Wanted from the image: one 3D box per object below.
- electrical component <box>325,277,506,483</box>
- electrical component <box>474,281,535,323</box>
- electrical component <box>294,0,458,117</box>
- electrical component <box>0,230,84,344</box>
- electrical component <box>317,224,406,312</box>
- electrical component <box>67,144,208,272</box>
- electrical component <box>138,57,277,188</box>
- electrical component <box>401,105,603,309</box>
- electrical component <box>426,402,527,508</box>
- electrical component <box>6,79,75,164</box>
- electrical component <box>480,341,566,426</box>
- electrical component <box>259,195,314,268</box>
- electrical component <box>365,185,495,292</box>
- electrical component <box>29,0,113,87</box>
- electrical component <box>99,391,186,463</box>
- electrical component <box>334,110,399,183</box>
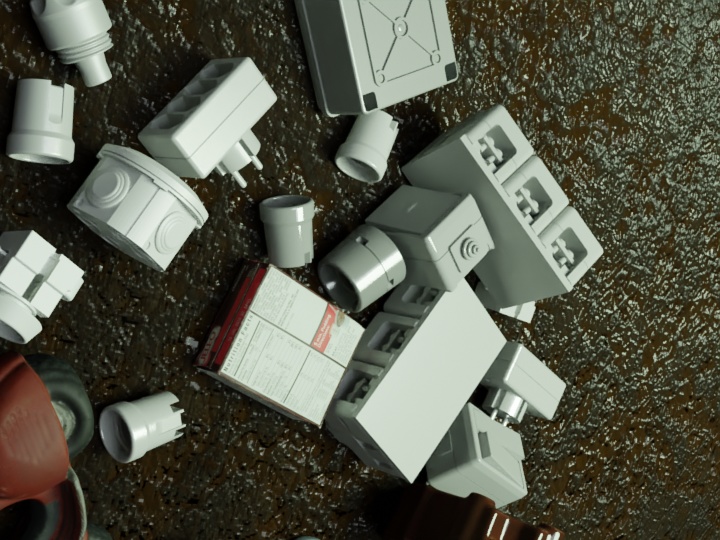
[{"bbox_3d":[0.040,0.082,0.879,0.150,0.062,0.089,-53,126,-23],"label":"electrical component"},{"bbox_3d":[0.135,0.012,0.965,0.066,0.048,0.055,19,91,-41],"label":"electrical component"},{"bbox_3d":[0.013,-0.183,0.821,0.109,0.056,0.108,-26,113,-36],"label":"electrical component"},{"bbox_3d":[-0.209,0.011,0.662,0.066,0.048,0.055,46,59,-36],"label":"electrical component"},{"bbox_3d":[0.000,0.000,0.838,0.047,0.055,0.055,-39,120,-27],"label":"electrical component"},{"bbox_3d":[-0.143,-0.040,0.690,0.080,0.080,0.051,43,73,-37],"label":"electrical component"},{"bbox_3d":[-0.095,-0.092,0.745,0.083,0.047,0.075,-51,126,-24],"label":"electrical component"},{"bbox_3d":[0.118,-0.051,0.881,0.062,0.089,0.150,-42,101,-30],"label":"electrical component"},{"bbox_3d":[0.105,0.166,0.933,0.096,0.061,0.061,39,32,-38],"label":"electrical component"},{"bbox_3d":[-0.196,-0.091,0.663,0.040,0.040,0.046,7,85,-42],"label":"electrical component"},{"bbox_3d":[0.135,0.115,0.977,0.083,0.047,0.075,40,70,-38],"label":"electrical component"},{"bbox_3d":[-0.053,-0.029,0.797,0.040,0.040,0.046,-19,113,-38],"label":"electrical component"},{"bbox_3d":[0.056,-0.027,0.854,0.062,0.096,0.061,-44,122,-28],"label":"electrical component"},{"bbox_3d":[-0.175,-0.146,0.670,0.043,0.043,0.062,-36,119,-32],"label":"electrical component"},{"bbox_3d":[-0.148,0.105,0.733,0.046,0.040,0.040,-17,107,-45],"label":"electrical component"},{"bbox_3d":[0.007,-0.098,0.840,0.040,0.040,0.046,38,66,-38],"label":"electrical component"}]
